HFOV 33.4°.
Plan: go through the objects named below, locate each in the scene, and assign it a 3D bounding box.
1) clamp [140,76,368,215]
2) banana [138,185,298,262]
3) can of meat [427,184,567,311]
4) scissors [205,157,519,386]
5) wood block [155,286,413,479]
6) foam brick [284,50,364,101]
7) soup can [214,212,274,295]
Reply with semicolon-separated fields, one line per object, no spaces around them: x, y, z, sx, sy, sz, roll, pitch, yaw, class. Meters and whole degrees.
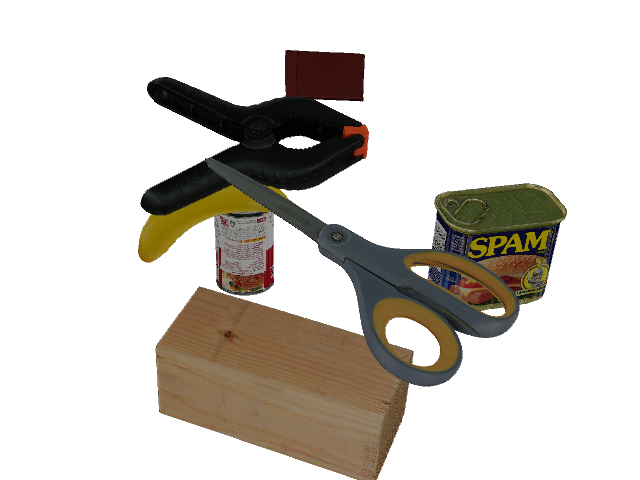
-0.053;-0.080;0.791;0.171;0.120;0.039;-7;-26;-10;clamp
-0.110;-0.025;1.026;0.198;0.069;0.037;-13;18;30;banana
0.139;0.007;0.860;0.102;0.084;0.057;-6;35;-16;can of meat
0.009;0.017;0.588;0.202;0.096;0.016;20;-40;10;scissors
-0.032;0.125;0.945;0.206;0.090;0.090;16;41;15;wood block
0.004;-0.178;1.155;0.078;0.051;0.053;0;11;-14;foam brick
-0.087;0.002;1.225;0.068;0.102;0.068;1;26;-1;soup can
